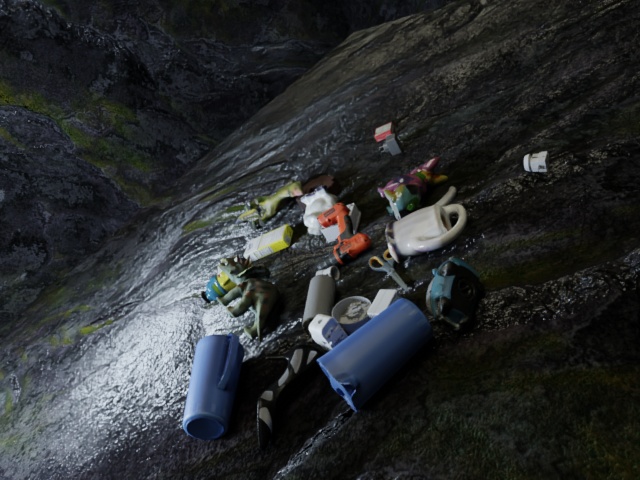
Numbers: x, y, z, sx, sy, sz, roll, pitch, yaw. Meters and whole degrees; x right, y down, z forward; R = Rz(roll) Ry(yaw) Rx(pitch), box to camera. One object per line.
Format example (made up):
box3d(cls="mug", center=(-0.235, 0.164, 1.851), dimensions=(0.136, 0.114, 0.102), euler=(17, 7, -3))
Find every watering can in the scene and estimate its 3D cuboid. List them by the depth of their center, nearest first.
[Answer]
box3d(cls="watering can", center=(0.293, -0.046, 1.412), dimensions=(0.223, 0.103, 0.354), euler=(-22, 17, 21))

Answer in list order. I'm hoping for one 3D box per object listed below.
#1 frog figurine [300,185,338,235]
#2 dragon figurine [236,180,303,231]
box3d(cls="frog figurine", center=(0.005, -0.091, 1.799), dimensions=(0.137, 0.121, 0.162), euler=(-17, 67, 14))
box3d(cls="dragon figurine", center=(-0.189, -0.156, 2.076), dimensions=(0.246, 0.121, 0.408), euler=(-37, 14, -27))
